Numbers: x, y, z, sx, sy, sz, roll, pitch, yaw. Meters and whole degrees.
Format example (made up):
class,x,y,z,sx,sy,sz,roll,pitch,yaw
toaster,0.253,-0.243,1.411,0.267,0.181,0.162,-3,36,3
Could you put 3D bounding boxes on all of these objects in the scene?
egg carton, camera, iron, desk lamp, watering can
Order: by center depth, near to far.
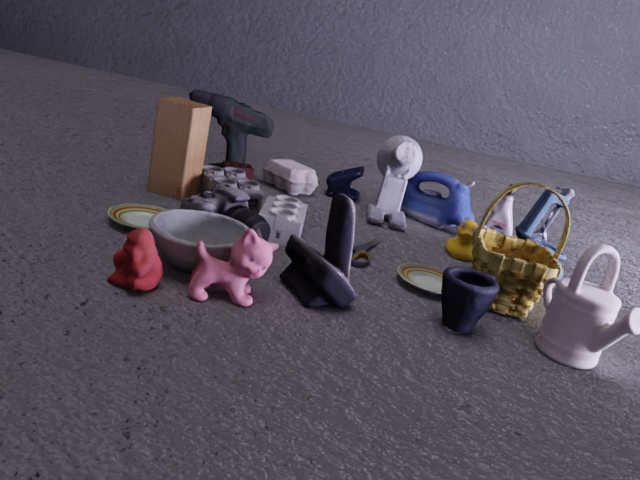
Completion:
class,x,y,z,sx,sy,sz,roll,pitch,yaw
watering can,0.429,0.101,0.910,0.172,0.194,0.101,28,24,38
camera,-0.168,-0.039,1.064,0.136,0.101,0.144,27,23,35
desk lamp,0.196,-0.157,1.464,0.118,0.213,0.203,13,19,0
egg carton,-0.080,-0.171,1.547,0.149,0.069,0.107,28,24,37
iron,0.297,-0.126,1.555,0.257,0.141,0.119,25,22,32

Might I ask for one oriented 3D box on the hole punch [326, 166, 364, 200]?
class,x,y,z,sx,sy,sz,roll,pitch,yaw
hole punch,0.070,-0.168,1.603,0.101,0.091,0.108,14,19,2

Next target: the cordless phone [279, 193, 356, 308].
class,x,y,z,sx,sy,sz,roll,pitch,yaw
cordless phone,0.009,0.003,0.927,0.094,0.185,0.147,-1,23,-35

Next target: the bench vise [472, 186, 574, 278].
class,x,y,z,sx,sy,sz,roll,pitch,yaw
bench vise,0.438,-0.012,1.201,0.208,0.220,0.121,5,20,-21

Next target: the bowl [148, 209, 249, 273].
class,x,y,z,sx,sy,sz,roll,pitch,yaw
bowl,-0.199,0.010,0.943,0.167,0.075,0.167,12,19,-4

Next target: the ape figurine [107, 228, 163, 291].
class,x,y,z,sx,sy,sz,roll,pitch,yaw
ape figurine,-0.263,0.026,0.828,0.076,0.092,0.077,4,21,-24

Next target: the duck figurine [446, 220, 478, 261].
class,x,y,z,sx,sy,sz,roll,pitch,yaw
duck figurine,0.337,-0.007,1.325,0.077,0.086,0.105,17,19,11

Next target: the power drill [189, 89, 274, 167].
class,x,y,z,sx,sy,sz,roll,pitch,yaw
power drill,-0.245,-0.277,1.525,0.230,0.208,0.075,8,19,-13

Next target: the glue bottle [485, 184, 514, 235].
class,x,y,z,sx,sy,sz,roll,pitch,yaw
glue bottle,0.439,-0.053,1.390,0.078,0.173,0.037,17,19,13

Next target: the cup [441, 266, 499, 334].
class,x,y,z,sx,sy,sz,roll,pitch,yaw
cup,0.244,0.101,0.943,0.118,0.095,0.091,-6,26,-43

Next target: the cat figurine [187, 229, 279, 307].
class,x,y,z,sx,sy,sz,roll,pitch,yaw
cat figurine,-0.127,0.032,0.860,0.128,0.118,0.067,8,19,-14
